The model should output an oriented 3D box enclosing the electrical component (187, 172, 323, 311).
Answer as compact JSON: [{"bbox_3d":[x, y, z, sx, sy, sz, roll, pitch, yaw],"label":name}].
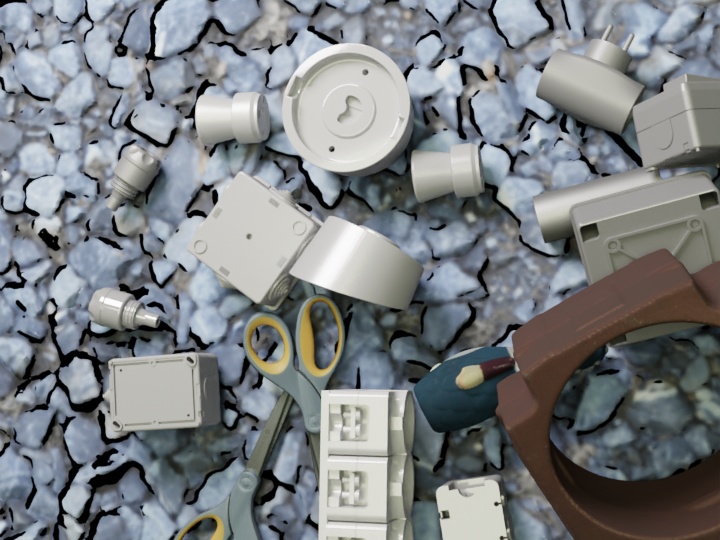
[{"bbox_3d":[-0.088,-0.026,0.924,0.100,0.048,0.099,36,93,14],"label":"electrical component"}]

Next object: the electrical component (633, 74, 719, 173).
[{"bbox_3d":[0.269,-0.115,0.833,0.096,0.062,0.061,-6,81,-27],"label":"electrical component"}]

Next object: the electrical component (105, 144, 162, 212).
[{"bbox_3d":[-0.207,-0.080,0.963,0.035,0.035,0.061,37,95,13],"label":"electrical component"}]

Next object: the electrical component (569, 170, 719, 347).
[{"bbox_3d":[0.228,-0.008,0.827,0.109,0.056,0.108,-15,108,11],"label":"electrical component"}]

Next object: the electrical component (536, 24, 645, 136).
[{"bbox_3d":[0.196,-0.161,0.876,0.077,0.044,0.079,28,91,14],"label":"electrical component"}]

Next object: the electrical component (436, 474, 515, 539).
[{"bbox_3d":[0.095,0.212,0.855,0.050,0.056,0.089,-10,82,12],"label":"electrical component"}]

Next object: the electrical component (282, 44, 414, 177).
[{"bbox_3d":[-0.006,-0.130,0.909,0.108,0.060,0.108,-1,84,13],"label":"electrical component"}]

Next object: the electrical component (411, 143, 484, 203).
[{"bbox_3d":[0.073,-0.081,0.895,0.055,0.045,0.045,-6,83,12],"label":"electrical component"}]

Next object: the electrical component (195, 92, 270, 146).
[{"bbox_3d":[-0.111,-0.132,0.942,0.055,0.045,0.045,-2,84,12],"label":"electrical component"}]

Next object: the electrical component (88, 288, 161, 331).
[{"bbox_3d":[-0.207,0.038,0.952,0.061,0.035,0.035,15,88,11],"label":"electrical component"}]

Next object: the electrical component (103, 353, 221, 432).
[{"bbox_3d":[-0.172,0.105,0.923,0.096,0.061,0.061,-5,83,12],"label":"electrical component"}]

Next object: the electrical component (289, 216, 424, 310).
[{"bbox_3d":[0.000,0.000,0.877,0.099,0.099,0.064,28,85,14],"label":"electrical component"}]

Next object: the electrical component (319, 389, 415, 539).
[{"bbox_3d":[0.009,0.171,0.861,0.062,0.089,0.150,0,84,13],"label":"electrical component"}]
